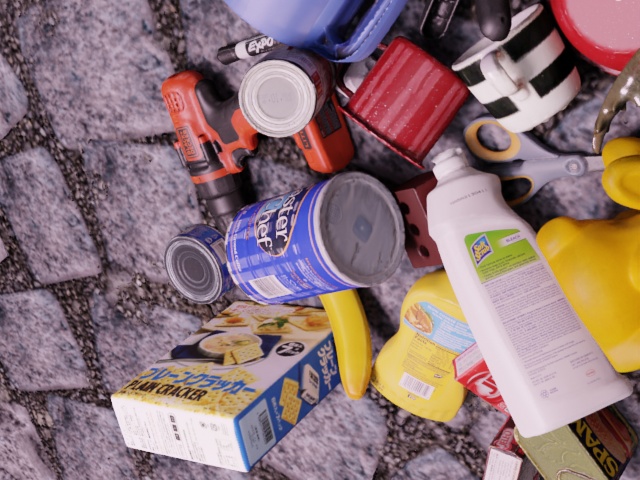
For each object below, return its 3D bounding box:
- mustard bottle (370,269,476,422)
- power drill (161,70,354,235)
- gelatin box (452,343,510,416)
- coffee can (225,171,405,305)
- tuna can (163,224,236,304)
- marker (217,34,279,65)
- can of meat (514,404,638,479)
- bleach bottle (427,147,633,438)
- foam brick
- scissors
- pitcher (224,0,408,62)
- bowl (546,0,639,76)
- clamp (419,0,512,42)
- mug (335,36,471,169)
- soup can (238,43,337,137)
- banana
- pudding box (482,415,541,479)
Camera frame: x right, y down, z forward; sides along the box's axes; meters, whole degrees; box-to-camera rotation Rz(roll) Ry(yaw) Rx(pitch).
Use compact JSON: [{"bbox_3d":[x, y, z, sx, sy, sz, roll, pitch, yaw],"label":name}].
[{"bbox_3d":[0.121,0.084,1.021,0.096,0.058,0.192,28,127,9],"label":"mustard bottle"},{"bbox_3d":[-0.061,-0.092,1.058,0.188,0.057,0.184,-8,112,37],"label":"power drill"},{"bbox_3d":[0.178,0.115,0.983,0.073,0.030,0.089,36,119,-23],"label":"gelatin box"},{"bbox_3d":[-0.006,0.001,0.978,0.141,0.102,0.103,-15,105,49],"label":"coffee can"},{"bbox_3d":[-0.132,0.028,1.187,0.086,0.033,0.086,17,122,29],"label":"tuna can"},{"bbox_3d":[-0.053,-0.189,1.025,0.121,0.020,0.020,-9,108,38],"label":"marker"},{"bbox_3d":[0.236,0.181,0.974,0.102,0.083,0.058,53,131,0],"label":"can of meat"},{"bbox_3d":[0.166,0.035,0.914,0.068,0.102,0.251,125,123,-71],"label":"bleach bottle"},{"bbox_3d":[0.103,-0.020,0.975,0.053,0.051,0.078,-11,107,57],"label":"foam brick"},{"bbox_3d":[0.203,-0.080,0.905,0.202,0.016,0.096,-18,102,40],"label":"scissors"},{"bbox_3d":[0.027,-0.272,0.854,0.149,0.145,0.243,29,129,-13],"label":"pitcher"},{"bbox_3d":[0.234,-0.191,0.799,0.162,0.055,0.162,16,121,28],"label":"bowl"},{"bbox_3d":[0.124,-0.232,0.826,0.120,0.039,0.171,36,123,57],"label":"clamp"},{"bbox_3d":[0.067,-0.127,0.917,0.117,0.093,0.081,39,99,18],"label":"mug"},{"bbox_3d":[-0.026,-0.132,0.915,0.068,0.102,0.068,4,110,10],"label":"soup can"},{"bbox_3d":[0.009,0.064,1.076,0.198,0.069,0.037,59,154,12],"label":"banana"},{"bbox_3d":[0.186,0.220,1.027,0.039,0.089,0.113,19,124,25],"label":"pudding box"}]
